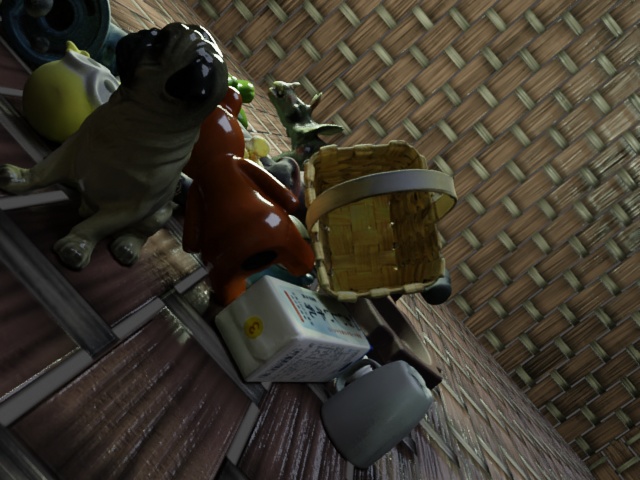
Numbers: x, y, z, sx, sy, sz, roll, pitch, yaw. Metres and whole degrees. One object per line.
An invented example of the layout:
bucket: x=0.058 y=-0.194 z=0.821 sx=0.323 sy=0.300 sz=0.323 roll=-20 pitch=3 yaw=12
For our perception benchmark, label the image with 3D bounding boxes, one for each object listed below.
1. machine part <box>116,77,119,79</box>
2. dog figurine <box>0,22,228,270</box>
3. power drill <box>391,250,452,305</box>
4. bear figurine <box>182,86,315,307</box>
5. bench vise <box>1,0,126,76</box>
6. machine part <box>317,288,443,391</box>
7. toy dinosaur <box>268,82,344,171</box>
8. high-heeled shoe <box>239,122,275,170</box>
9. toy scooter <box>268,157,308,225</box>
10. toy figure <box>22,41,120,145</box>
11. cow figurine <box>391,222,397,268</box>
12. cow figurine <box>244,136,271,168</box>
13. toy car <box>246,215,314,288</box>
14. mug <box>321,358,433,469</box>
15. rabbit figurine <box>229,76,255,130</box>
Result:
machine part: x=-0.264 y=-0.208 z=0.719 sx=0.139 sy=0.084 sz=0.039 roll=-81 pitch=162 yaw=-65
dog figurine: x=-0.136 y=-0.081 z=0.447 sx=0.121 sy=0.190 sz=0.172 roll=48 pitch=9 yaw=-10
power drill: x=0.149 y=0.064 z=1.073 sx=0.085 sy=0.207 sz=0.232 roll=49 pitch=11 yaw=-42
bear figurine: x=-0.097 y=-0.049 z=0.556 sx=0.196 sy=0.120 sz=0.131 roll=61 pitch=-7 yaw=25
bench vise: x=-0.316 y=-0.269 z=0.576 sx=0.223 sy=0.129 sz=0.240 roll=45 pitch=7 yaw=-5
machine part: x=0.089 y=0.149 z=0.849 sx=0.200 sy=0.087 sz=0.202 roll=41 pitch=12 yaw=-41
toy dinosaur: x=0.001 y=-0.117 z=1.042 sx=0.405 sy=0.192 sz=0.131 roll=62 pitch=-4 yaw=20
high-heeled shoe: x=-0.116 y=-0.149 z=0.924 sx=0.248 sy=0.086 sz=0.145 roll=22 pitch=56 yaw=-33
toy scooter: x=-0.036 y=-0.046 z=0.780 sx=0.075 sy=0.183 sz=0.135 roll=11 pitch=34 yaw=15
toy figure: x=-0.224 y=-0.128 z=0.556 sx=0.082 sy=0.089 sz=0.180 roll=33 pitch=1 yaw=3
cow figurine: x=0.062 y=-0.028 z=0.839 sx=0.195 sy=0.127 sz=0.085 roll=36 pitch=5 yaw=4
cow figurine: x=-0.102 y=-0.077 z=0.830 sx=0.098 sy=0.068 sz=0.167 roll=8 pitch=-50 yaw=48
toy car: x=-0.062 y=0.013 z=0.666 sx=0.109 sy=0.103 sz=0.161 roll=52 pitch=9 yaw=20
mug: x=0.064 y=0.176 z=0.591 sx=0.080 sy=0.107 sz=0.110 roll=45 pitch=13 yaw=-32
rabbit figurine: x=-0.196 y=-0.273 z=1.065 sx=0.159 sy=0.121 sz=0.170 roll=32 pitch=17 yaw=-39
